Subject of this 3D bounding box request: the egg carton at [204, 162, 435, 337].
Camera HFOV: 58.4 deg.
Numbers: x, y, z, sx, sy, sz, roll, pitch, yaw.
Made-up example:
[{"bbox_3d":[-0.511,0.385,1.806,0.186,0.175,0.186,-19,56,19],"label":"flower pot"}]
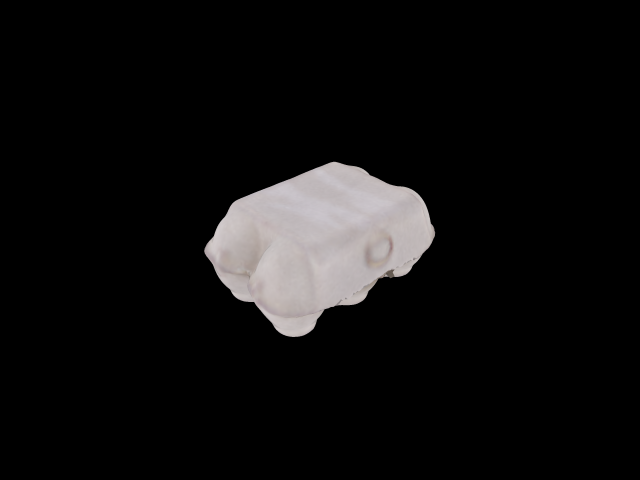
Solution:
[{"bbox_3d":[0.004,0.001,0.400,0.151,0.069,0.107,-27,41,-35],"label":"egg carton"}]
